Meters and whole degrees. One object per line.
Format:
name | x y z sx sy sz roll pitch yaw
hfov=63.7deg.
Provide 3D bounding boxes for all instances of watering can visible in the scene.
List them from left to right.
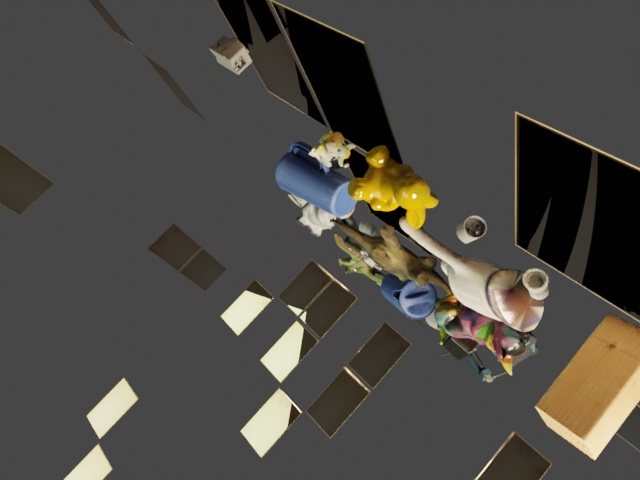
watering can | 0.321 0.077 1.072 0.344 0.104 0.225 40 173 -20

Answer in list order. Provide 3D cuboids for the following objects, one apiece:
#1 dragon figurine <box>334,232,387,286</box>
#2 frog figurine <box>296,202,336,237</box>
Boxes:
dragon figurine | 0.191 0.098 2.031 0.244 0.123 0.404 27 171 24
frog figurine | 0.006 -0.099 1.959 0.137 0.125 0.157 52 136 1
